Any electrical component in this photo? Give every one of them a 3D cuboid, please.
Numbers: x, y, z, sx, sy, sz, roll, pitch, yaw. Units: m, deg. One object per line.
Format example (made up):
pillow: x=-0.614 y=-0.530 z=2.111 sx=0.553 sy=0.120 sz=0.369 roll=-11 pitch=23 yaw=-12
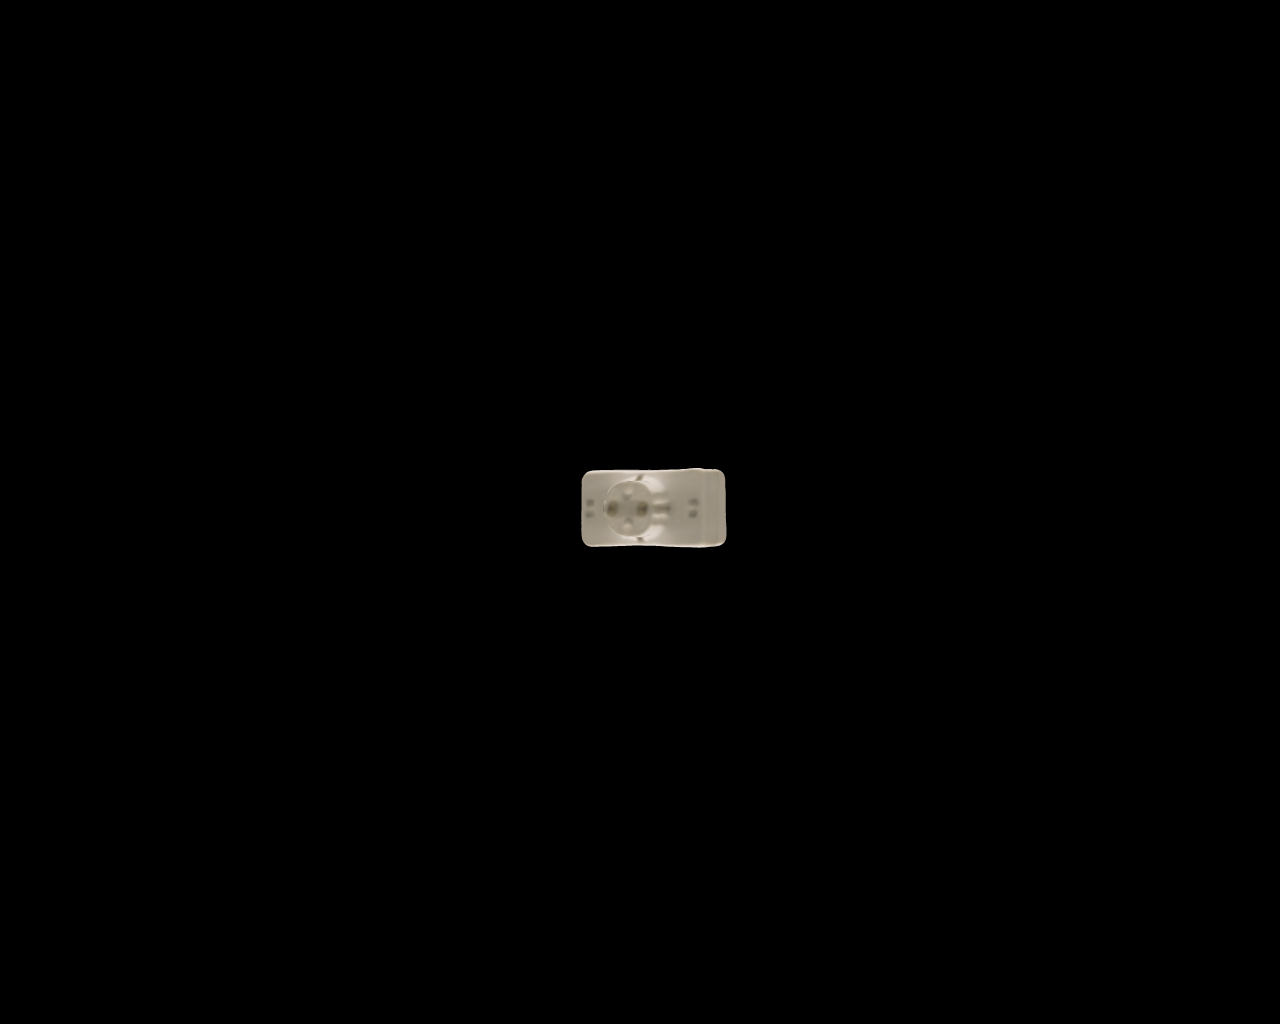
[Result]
electrical component: x=0.001 y=-0.003 z=0.650 sx=0.083 sy=0.047 sz=0.076 roll=0 pitch=0 yaw=25
